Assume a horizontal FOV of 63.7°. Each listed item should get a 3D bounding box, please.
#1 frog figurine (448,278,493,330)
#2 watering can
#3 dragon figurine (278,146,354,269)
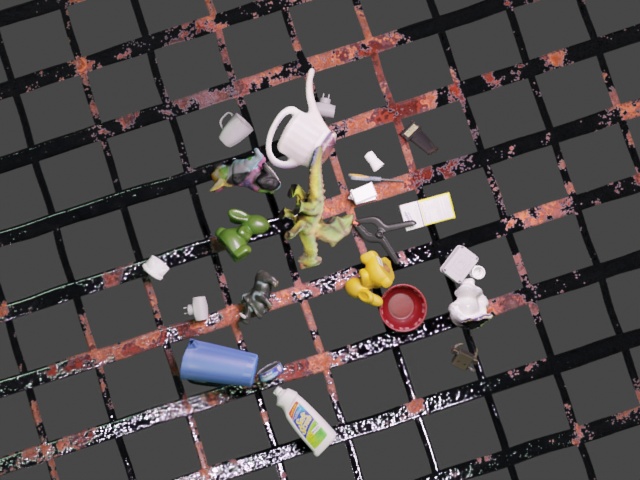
[{"bbox_3d":[0.498,0.216,1.744,0.137,0.120,0.163,-19,53,9],"label":"frog figurine"},{"bbox_3d":[-0.042,-0.382,1.742,0.224,0.105,0.344,32,104,2],"label":"watering can"},{"bbox_3d":[0.005,-0.088,1.740,0.241,0.123,0.408,22,97,-28],"label":"dragon figurine"}]
